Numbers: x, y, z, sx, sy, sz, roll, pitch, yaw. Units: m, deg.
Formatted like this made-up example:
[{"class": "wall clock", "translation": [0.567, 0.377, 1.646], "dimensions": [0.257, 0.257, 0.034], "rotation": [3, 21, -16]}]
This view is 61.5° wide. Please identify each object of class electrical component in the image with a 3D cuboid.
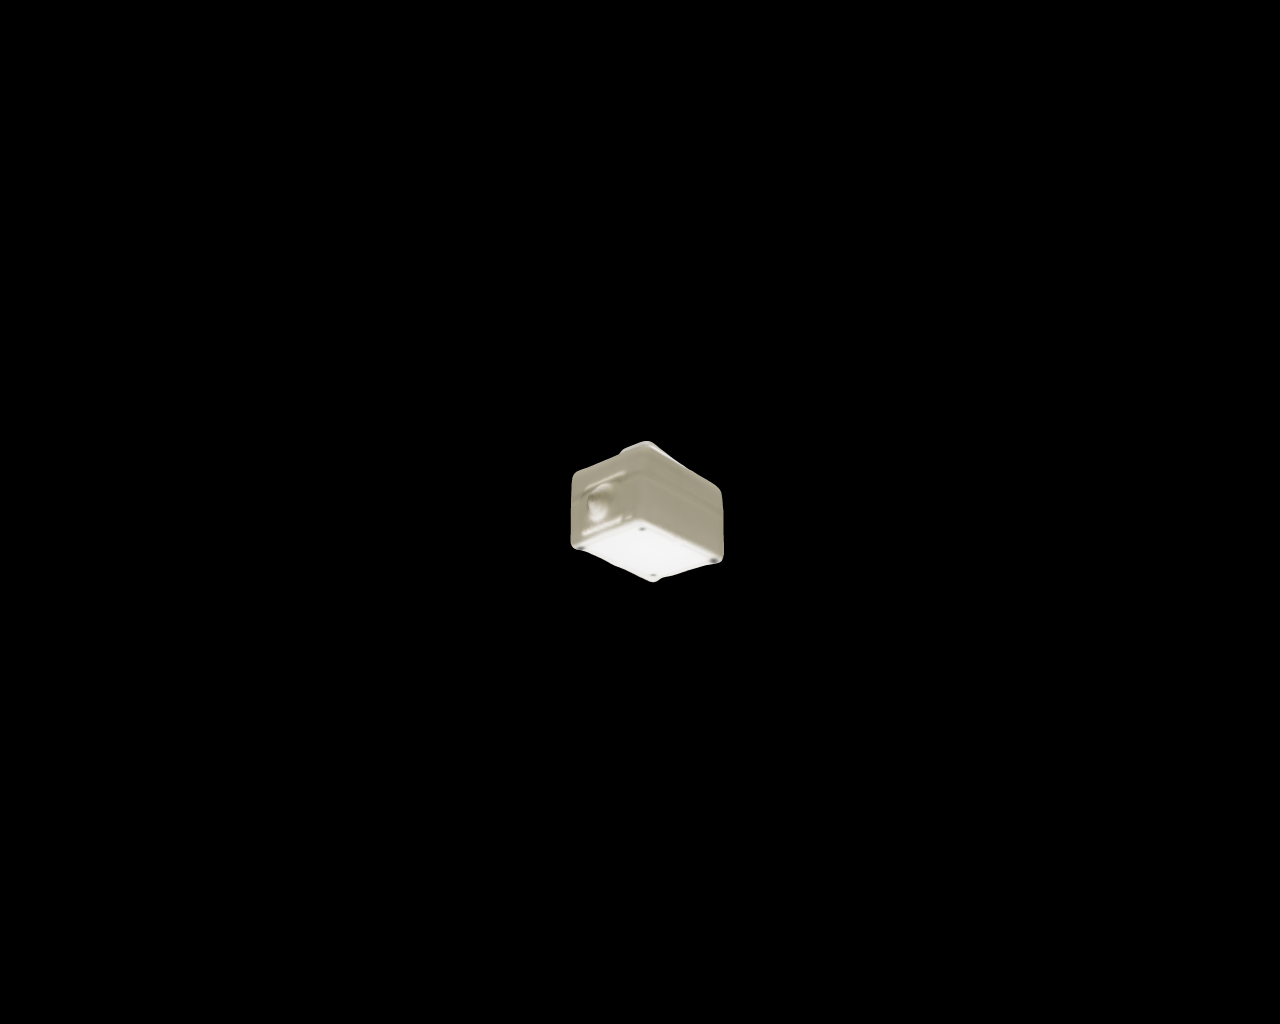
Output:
[{"class": "electrical component", "translation": [0.001, -0.003, 0.650], "dimensions": [0.061, 0.061, 0.096], "rotation": [-21, -33, 36]}]
